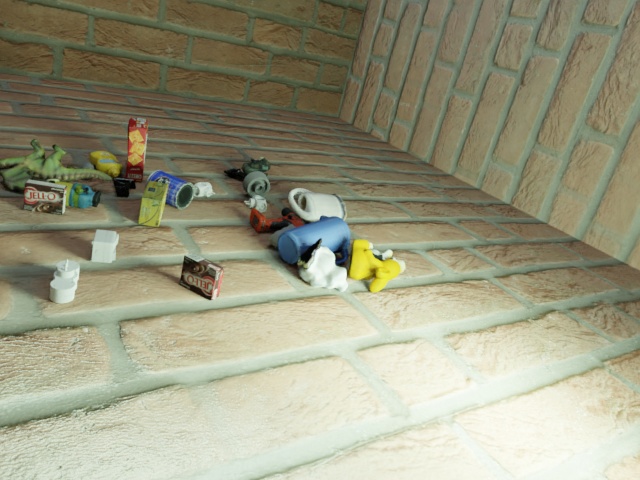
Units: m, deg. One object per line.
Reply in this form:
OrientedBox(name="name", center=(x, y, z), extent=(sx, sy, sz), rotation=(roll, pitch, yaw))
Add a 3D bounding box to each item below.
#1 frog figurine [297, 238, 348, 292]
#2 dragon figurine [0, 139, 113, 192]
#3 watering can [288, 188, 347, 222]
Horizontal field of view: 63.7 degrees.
OrientedBox(name="frog figurine", center=(0.014, 0.094, 1.584), extent=(0.158, 0.121, 0.141), rotation=(44, 35, -20))
OrientedBox(name="dragon figurine", center=(-0.948, -0.220, 1.745), extent=(0.411, 0.119, 0.248), rotation=(17, 39, 11))
OrientedBox(name="watering can", center=(0.006, -0.102, 2.019), extent=(0.224, 0.102, 0.355), rotation=(1, 36, -29))
